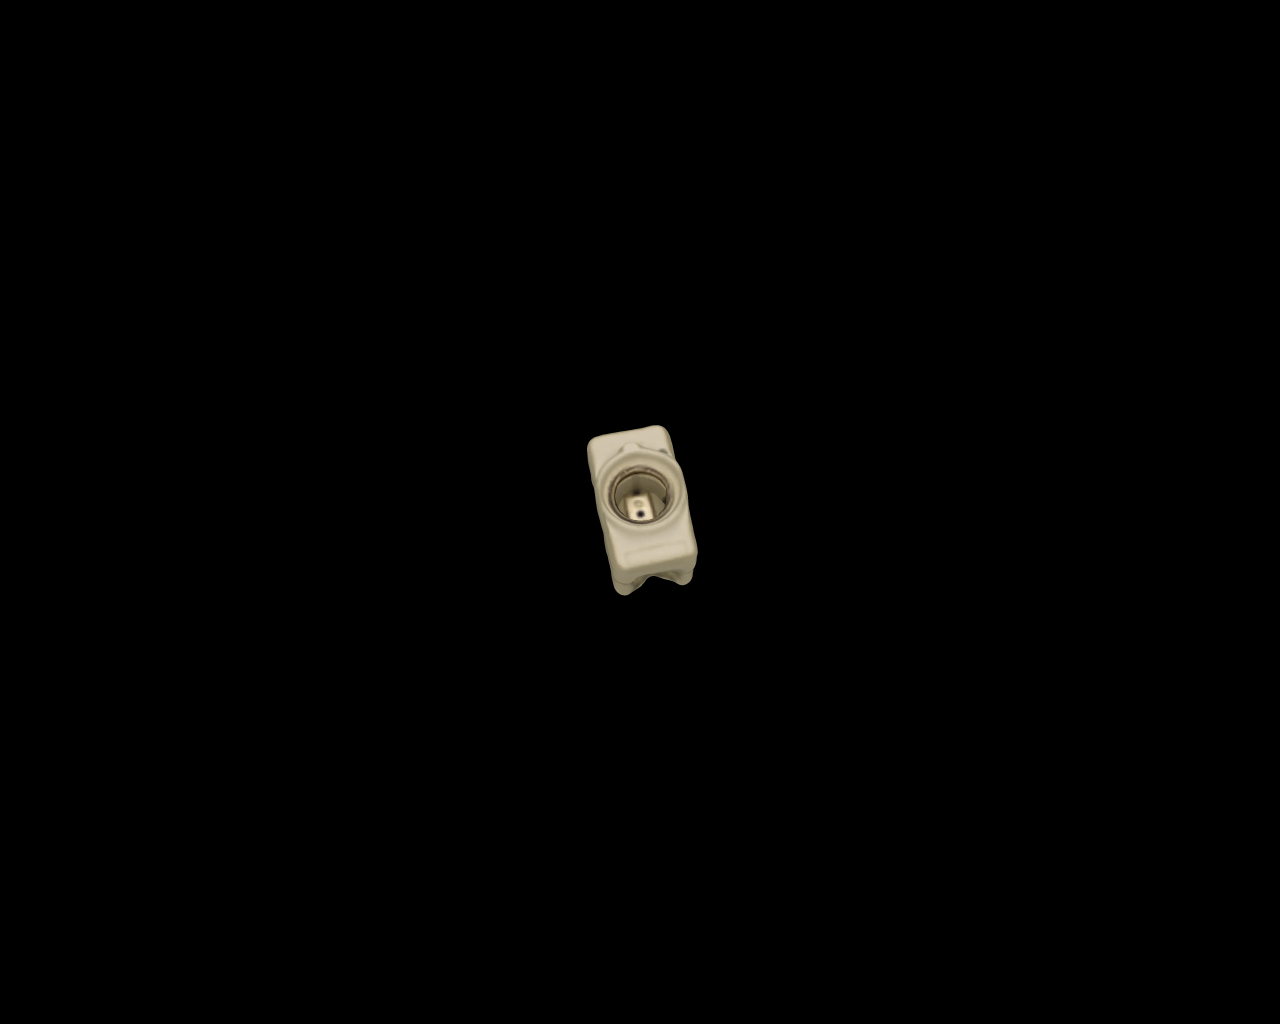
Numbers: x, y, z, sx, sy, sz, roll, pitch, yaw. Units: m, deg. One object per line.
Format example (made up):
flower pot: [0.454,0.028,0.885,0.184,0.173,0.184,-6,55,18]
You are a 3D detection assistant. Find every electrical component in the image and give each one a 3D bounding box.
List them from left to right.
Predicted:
electrical component: [0.001,-0.003,0.650,0.050,0.089,0.055,-11,-24,-5]
